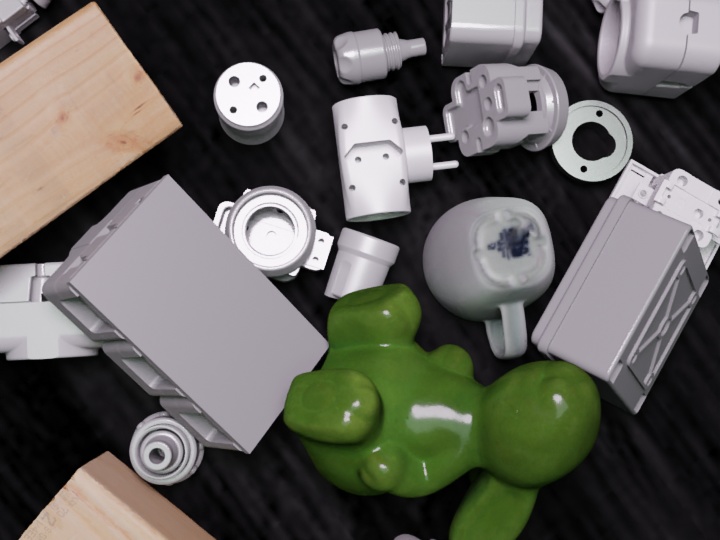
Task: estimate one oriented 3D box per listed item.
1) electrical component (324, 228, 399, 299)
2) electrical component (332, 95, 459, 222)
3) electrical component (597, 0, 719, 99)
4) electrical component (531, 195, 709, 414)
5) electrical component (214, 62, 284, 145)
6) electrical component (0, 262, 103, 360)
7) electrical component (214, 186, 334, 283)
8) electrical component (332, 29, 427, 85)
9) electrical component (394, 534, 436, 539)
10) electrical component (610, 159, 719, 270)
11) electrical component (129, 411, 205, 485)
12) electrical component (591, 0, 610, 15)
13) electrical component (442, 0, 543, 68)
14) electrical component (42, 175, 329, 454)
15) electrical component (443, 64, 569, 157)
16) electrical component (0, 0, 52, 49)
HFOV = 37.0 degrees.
[{"bbox_3d":[0.000,0.000,0.709,0.040,0.040,0.046,20,90,-2],"label":"electrical component"},{"bbox_3d":[0.025,-0.075,0.713,0.079,0.043,0.077,-7,86,-4],"label":"electrical component"},{"bbox_3d":[0.192,-0.149,0.703,0.059,0.095,0.053,6,86,-3],"label":"electrical component"},{"bbox_3d":[0.167,0.024,0.679,0.056,0.109,0.108,27,84,29],"label":"electrical component"},{"bbox_3d":[-0.072,-0.109,0.704,0.045,0.055,0.045,0,86,-3],"label":"electrical component"},{"bbox_3d":[-0.197,0.027,0.687,0.095,0.053,0.059,-3,86,-4],"label":"electrical component"},{"bbox_3d":[-0.057,-0.023,0.698,0.078,0.057,0.058,18,85,-2],"label":"electrical component"},{"bbox_3d":[0.014,-0.145,0.722,0.061,0.035,0.035,-11,87,-7],"label":"electrical component"},{"bbox_3d":[0.056,0.213,0.690,0.095,0.053,0.059,29,85,-1],"label":"electrical component"},{"bbox_3d":[0.208,-0.038,0.712,0.081,0.064,0.042,29,84,-1],"label":"electrical component"},{"bbox_3d":[-0.125,0.115,0.682,0.048,0.062,0.048,0,86,-3],"label":"electrical component"},{"bbox_3d":[0.171,-0.208,0.736,0.035,0.035,0.061,-14,85,-4],"label":"electrical component"},{"bbox_3d":[0.087,-0.194,0.709,0.057,0.078,0.113,3,86,0],"label":"electrical component"},{"bbox_3d":[-0.106,0.030,0.659,0.150,0.062,0.089,48,62,-21],"label":"electrical component"},{"bbox_3d":[0.099,-0.106,0.708,0.057,0.078,0.058,-7,86,-25],"label":"electrical component"},{"bbox_3d":[-0.235,-0.181,0.705,0.055,0.048,0.066,-37,89,3],"label":"electrical component"}]
